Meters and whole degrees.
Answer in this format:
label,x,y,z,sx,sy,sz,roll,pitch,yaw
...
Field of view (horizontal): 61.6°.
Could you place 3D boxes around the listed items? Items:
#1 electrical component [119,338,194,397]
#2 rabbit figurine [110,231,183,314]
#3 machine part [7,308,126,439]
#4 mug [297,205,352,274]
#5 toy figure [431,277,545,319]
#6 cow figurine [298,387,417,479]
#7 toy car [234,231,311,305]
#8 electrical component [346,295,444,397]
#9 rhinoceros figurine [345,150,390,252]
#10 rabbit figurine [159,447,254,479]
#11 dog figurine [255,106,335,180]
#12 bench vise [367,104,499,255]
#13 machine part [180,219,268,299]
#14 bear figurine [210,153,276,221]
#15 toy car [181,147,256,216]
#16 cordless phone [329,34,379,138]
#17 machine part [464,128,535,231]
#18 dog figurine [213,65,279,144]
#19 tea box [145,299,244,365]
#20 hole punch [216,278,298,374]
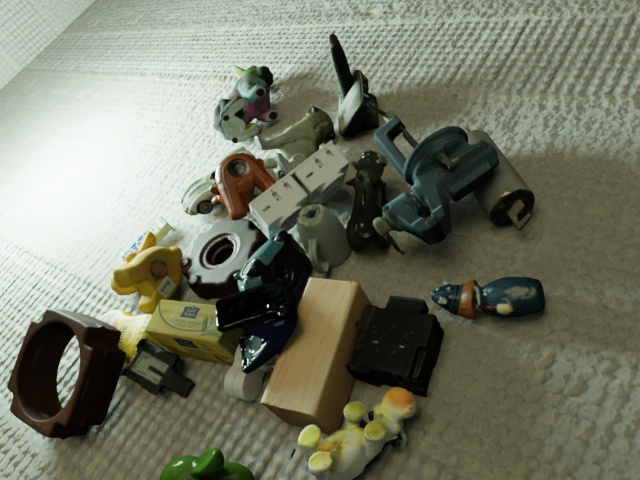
label,x,y,z,sx,sy,sz,roll,pitch,yaw
electrical component,-0.276,0.227,0.932,0.119,0.048,0.075,27,78,-4
rabbit figurine,-0.363,0.061,1.089,0.173,0.121,0.162,-17,42,42
machine part,-0.456,0.236,0.969,0.202,0.087,0.201,12,82,31
mug,-0.002,-0.003,0.941,0.081,0.107,0.109,-3,51,29
toy figure,0.237,0.085,0.770,0.155,0.064,0.057,-8,88,30
cow figurine,0.058,0.265,0.708,0.167,0.098,0.068,-24,37,-16
toy car,-0.092,0.062,0.944,0.103,0.109,0.162,-22,29,40
electrical component,0.114,0.148,0.787,0.115,0.058,0.134,4,57,29
rhinoceros figurine,0.082,-0.069,0.948,0.073,0.112,0.190,-7,57,28
rabbit figurine,-0.179,0.356,0.738,0.159,0.121,0.170,-43,31,1
dog figurine,-0.020,-0.183,1.120,0.190,0.121,0.172,-32,77,-23
bench vise,0.154,-0.114,0.869,0.223,0.128,0.241,-41,58,16
machine part,-0.185,0.034,1.049,0.179,0.056,0.179,-15,47,16
bear figurine,-0.160,-0.094,1.093,0.120,0.196,0.132,-30,80,-17
toy car,-0.229,-0.130,1.207,0.202,0.056,0.074,-39,45,-6
cordless phone,0.057,-0.323,1.121,0.089,0.184,0.147,-12,49,15
machine part,0.281,-0.105,0.890,0.079,0.079,0.243,-25,47,8
dog figurine,-0.193,-0.356,1.346,0.191,0.108,0.219,-33,41,5
tea box,-0.202,0.160,0.924,0.170,0.098,0.068,2,55,32
hole punch,-0.088,0.126,0.807,0.116,0.092,0.142,-21,16,-4
